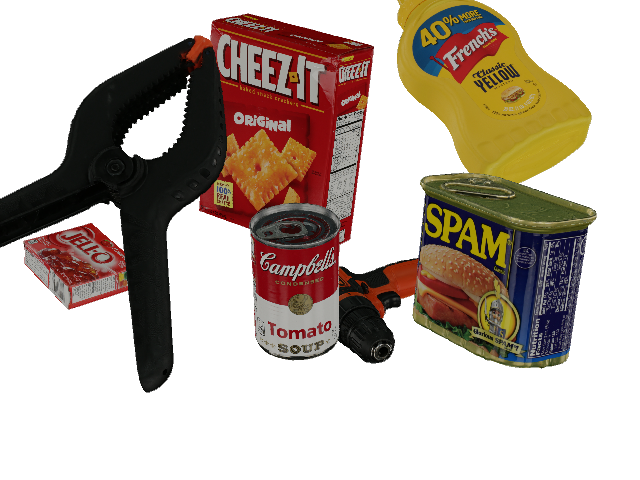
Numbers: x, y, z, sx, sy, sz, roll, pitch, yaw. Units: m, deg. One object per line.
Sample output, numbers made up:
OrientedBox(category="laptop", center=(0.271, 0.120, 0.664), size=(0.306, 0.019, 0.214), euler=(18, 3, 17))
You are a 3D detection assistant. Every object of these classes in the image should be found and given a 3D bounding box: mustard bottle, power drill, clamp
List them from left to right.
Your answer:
OrientedBox(category="clamp", center=(-0.108, -0.025, 0.611), size=(0.165, 0.210, 0.036), euler=(31, -19, 14))
OrientedBox(category="power drill", center=(0.086, 0.058, 1.101), size=(0.187, 0.057, 0.185), euler=(-10, 27, -20))
OrientedBox(category="mustard bottle", center=(0.114, -0.131, 0.819), size=(0.096, 0.192, 0.058), euler=(-27, -29, -12))

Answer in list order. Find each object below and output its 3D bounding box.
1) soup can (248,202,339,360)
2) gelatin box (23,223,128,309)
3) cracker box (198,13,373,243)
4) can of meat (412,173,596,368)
OrientedBox(category="soup can", center=(-0.019, 0.031, 0.815), size=(0.068, 0.102, 0.068), euler=(0, 29, 0))
OrientedBox(category="gelatin box", center=(-0.223, 0.021, 0.991), size=(0.073, 0.030, 0.089), euler=(-18, 40, -37))
OrientedBox(category="cracker box", center=(-0.041, -0.112, 1.112), size=(0.164, 0.214, 0.071), euler=(20, 28, 29))
OrientedBox(category="can of meat", center=(0.097, 0.015, 0.592), size=(0.057, 0.084, 0.102), euler=(-7, 20, -33))
